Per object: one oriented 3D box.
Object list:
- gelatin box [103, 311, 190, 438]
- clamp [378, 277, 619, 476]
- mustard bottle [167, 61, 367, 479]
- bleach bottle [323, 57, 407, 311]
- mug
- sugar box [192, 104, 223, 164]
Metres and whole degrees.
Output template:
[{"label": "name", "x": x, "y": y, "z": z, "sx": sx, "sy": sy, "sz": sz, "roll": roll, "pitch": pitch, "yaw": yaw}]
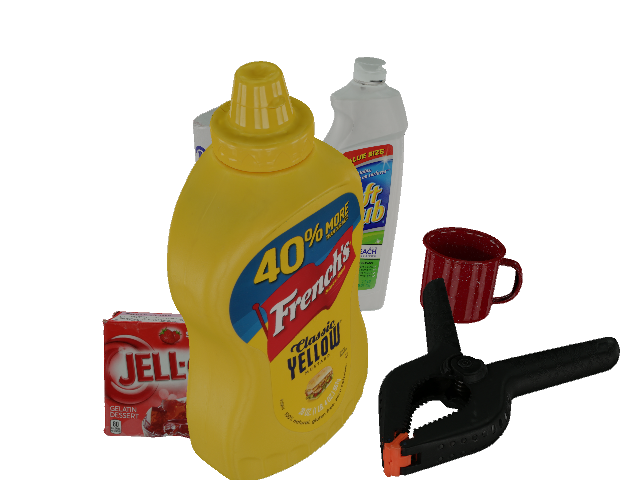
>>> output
[{"label": "gelatin box", "x": -0.088, "y": 0.083, "z": 0.654, "sx": 0.089, "sy": 0.073, "sz": 0.030, "roll": 2, "pitch": 8, "yaw": 6}, {"label": "clamp", "x": 0.099, "y": 0.098, "z": 0.786, "sx": 0.165, "sy": 0.036, "sz": 0.209, "roll": 23, "pitch": 40, "yaw": 36}, {"label": "mustard bottle", "x": -0.021, "y": 0.011, "z": 0.460, "sx": 0.058, "sy": 0.192, "sz": 0.096, "roll": 30, "pitch": 48, "yaw": 35}, {"label": "bleach bottle", "x": 0.028, "y": -0.055, "z": 1.050, "sx": 0.102, "sy": 0.251, "sz": 0.068, "roll": 2, "pitch": 24, "yaw": -6}, {"label": "mug", "x": 0.169, "y": 0.042, "z": 1.203, "sx": 0.117, "sy": 0.081, "sz": 0.093, "roll": 6, "pitch": 25, "yaw": 1}, {"label": "sugar box", "x": -0.054, "y": -0.011, "z": 0.846, "sx": 0.048, "sy": 0.176, "sz": 0.093, "roll": -31, "pitch": 43, "yaw": -34}]
